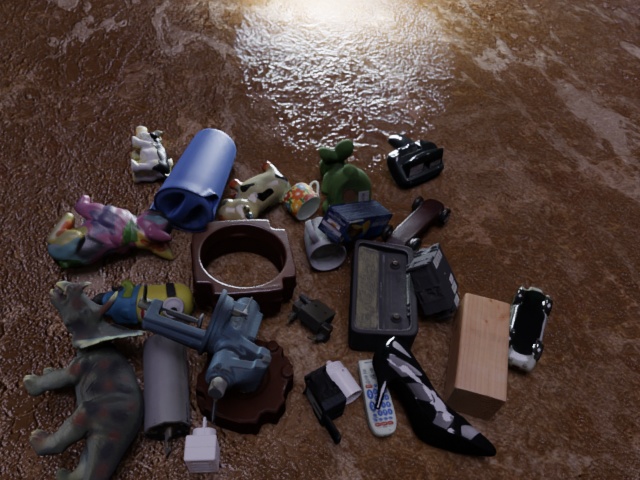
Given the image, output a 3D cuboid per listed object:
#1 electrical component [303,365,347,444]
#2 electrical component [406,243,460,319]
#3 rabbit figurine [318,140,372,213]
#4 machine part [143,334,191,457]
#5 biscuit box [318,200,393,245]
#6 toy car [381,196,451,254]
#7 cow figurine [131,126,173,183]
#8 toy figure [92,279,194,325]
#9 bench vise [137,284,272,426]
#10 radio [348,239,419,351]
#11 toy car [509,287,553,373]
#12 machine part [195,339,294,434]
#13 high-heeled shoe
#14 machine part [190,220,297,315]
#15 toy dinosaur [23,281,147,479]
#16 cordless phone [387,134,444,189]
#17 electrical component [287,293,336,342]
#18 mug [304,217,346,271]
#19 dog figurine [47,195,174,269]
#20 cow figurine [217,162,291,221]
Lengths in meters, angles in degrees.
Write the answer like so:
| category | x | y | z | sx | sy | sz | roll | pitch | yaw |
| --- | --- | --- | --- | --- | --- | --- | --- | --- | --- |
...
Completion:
| category | x | y | z | sx | sy | sz | roll | pitch | yaw |
| --- | --- | --- | --- | --- | --- | --- | --- | --- | --- |
| electrical component | 0.017 | 0.288 | 0.935 | 0.048 | 0.074 | 0.119 | -23 | 53 | -22 |
| electrical component | 0.233 | 0.089 | 1.086 | 0.058 | 0.134 | 0.115 | -20 | 10 | 30 |
| rabbit figurine | 0.038 | -0.154 | 1.269 | 0.121 | 0.158 | 0.170 | -20 | 40 | -10 |
| machine part | -0.268 | 0.251 | 0.933 | 0.079 | 0.079 | 0.243 | -7 | 53 | -12 |
| biscuit box | 0.082 | -0.041 | 1.164 | 0.063 | 0.059 | 0.202 | 40 | 27 | 24 |
| toy car | 0.220 | -0.032 | 1.233 | 0.089 | 0.053 | 0.202 | 29 | 50 | 24 |
| cow figurine | -0.408 | -0.214 | 1.305 | 0.098 | 0.068 | 0.167 | -1 | 53 | -13 |
| toy figure | -0.335 | 0.120 | 1.031 | 0.180 | 0.082 | 0.089 | 2 | 52 | -2 |
| bench vise | -0.200 | 0.162 | 0.907 | 0.241 | 0.128 | 0.224 | 22 | 43 | -6 |
| radio | 0.127 | 0.111 | 1.092 | 0.131 | 0.073 | 0.230 | 6 | 51 | -1 |
| toy car | 0.417 | 0.174 | 1.086 | 0.074 | 0.056 | 0.202 | 19 | 50 | 17 |
| machine part | -0.134 | 0.253 | 0.960 | 0.179 | 0.056 | 0.179 | 2 | 51 | -3 |
| high-heeled shoe | 0.202 | 0.273 | 0.951 | 0.249 | 0.086 | 0.145 | 25 | 54 | 1 |
| machine part | -0.157 | 0.056 | 1.088 | 0.201 | 0.087 | 0.201 | -2 | 46 | -16 |
| toy dinosaur | -0.358 | 0.263 | 0.876 | 0.192 | 0.131 | 0.405 | -24 | 65 | -7 |
| cordless phone | 0.216 | -0.221 | 1.386 | 0.146 | 0.088 | 0.184 | -24 | 46 | -22 |
| electrical component | -0.016 | 0.155 | 1.063 | 0.102 | 0.045 | 0.078 | 32 | 26 | 16 |
| mug | -0.002 | -0.004 | 1.159 | 0.081 | 0.109 | 0.107 | -35 | 41 | 14 |
| dog figurine | -0.414 | 0.001 | 1.106 | 0.219 | 0.108 | 0.191 | 17 | 50 | 5 |
| cow figurine | -0.149 | -0.088 | 1.224 | 0.195 | 0.085 | 0.127 | -34 | 55 | -30 |
